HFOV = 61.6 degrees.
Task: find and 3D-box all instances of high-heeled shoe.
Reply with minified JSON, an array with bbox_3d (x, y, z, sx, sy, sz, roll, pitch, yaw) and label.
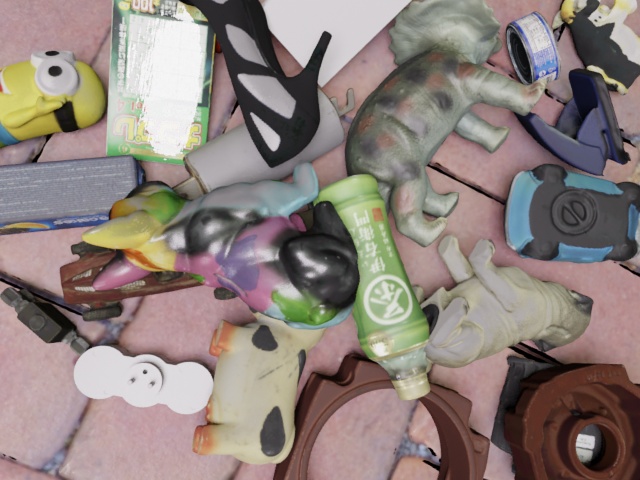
[{"bbox_3d":[-0.101,-0.186,0.541,0.249,0.086,0.145,30,102,6],"label":"high-heeled shoe"}]

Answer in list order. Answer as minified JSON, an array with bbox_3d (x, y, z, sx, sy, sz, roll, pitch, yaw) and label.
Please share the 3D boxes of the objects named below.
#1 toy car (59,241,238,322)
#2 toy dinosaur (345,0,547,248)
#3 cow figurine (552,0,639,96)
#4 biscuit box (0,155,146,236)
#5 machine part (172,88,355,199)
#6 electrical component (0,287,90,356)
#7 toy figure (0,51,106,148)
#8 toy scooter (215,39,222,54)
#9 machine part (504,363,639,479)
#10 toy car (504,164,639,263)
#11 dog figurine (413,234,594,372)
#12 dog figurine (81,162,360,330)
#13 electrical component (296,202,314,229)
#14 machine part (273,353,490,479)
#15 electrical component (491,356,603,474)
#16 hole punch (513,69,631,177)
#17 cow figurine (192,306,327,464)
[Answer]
[{"bbox_3d":[-0.170,0.030,0.572,0.202,0.053,0.089,-9,90,-12],"label":"toy car"},{"bbox_3d":[0.106,-0.125,0.617,0.192,0.131,0.405,37,82,9],"label":"toy dinosaur"},{"bbox_3d":[0.364,-0.272,0.705,0.098,0.068,0.167,-44,90,-7],"label":"cow figurine"},{"bbox_3d":[-0.286,-0.043,0.560,0.203,0.059,0.062,-6,82,-10],"label":"biscuit box"},{"bbox_3d":[-0.061,-0.100,0.599,0.243,0.079,0.079,-33,89,-14],"label":"machine part"},{"bbox_3d":[-0.275,0.083,0.541,0.094,0.063,0.021,43,77,-3],"label":"electrical component"},{"bbox_3d":[-0.318,-0.140,0.559,0.180,0.089,0.082,-22,85,-4],"label":"toy figure"},{"bbox_3d":[-0.165,-0.297,0.612,0.135,0.075,0.183,-15,89,-10],"label":"toy scooter"},{"bbox_3d":[0.282,0.215,0.566,0.179,0.056,0.179,1,81,-9],"label":"machine part"},{"bbox_3d":[0.290,-0.028,0.634,0.162,0.103,0.109,5,92,1],"label":"toy car"},{"bbox_3d":[0.203,0.101,0.604,0.190,0.121,0.172,32,96,-15],"label":"dog figurine"},{"bbox_3d":[-0.094,0.016,0.493,0.219,0.108,0.192,-13,56,-21],"label":"dog figurine"},{"bbox_3d":[-0.002,-0.003,0.604,0.045,0.078,0.102,0,74,-51],"label":"electrical component"},{"bbox_3d":[0.063,0.237,0.568,0.201,0.087,0.201,22,77,-6],"label":"machine part"},{"bbox_3d":[0.266,0.212,0.621,0.115,0.058,0.134,17,80,-5],"label":"electrical component"},{"bbox_3d":[0.298,-0.131,0.645,0.092,0.142,0.115,-26,104,14],"label":"hole punch"},{"bbox_3d":[-0.049,0.123,0.543,0.127,0.085,0.195,16,63,-17],"label":"cow figurine"}]
